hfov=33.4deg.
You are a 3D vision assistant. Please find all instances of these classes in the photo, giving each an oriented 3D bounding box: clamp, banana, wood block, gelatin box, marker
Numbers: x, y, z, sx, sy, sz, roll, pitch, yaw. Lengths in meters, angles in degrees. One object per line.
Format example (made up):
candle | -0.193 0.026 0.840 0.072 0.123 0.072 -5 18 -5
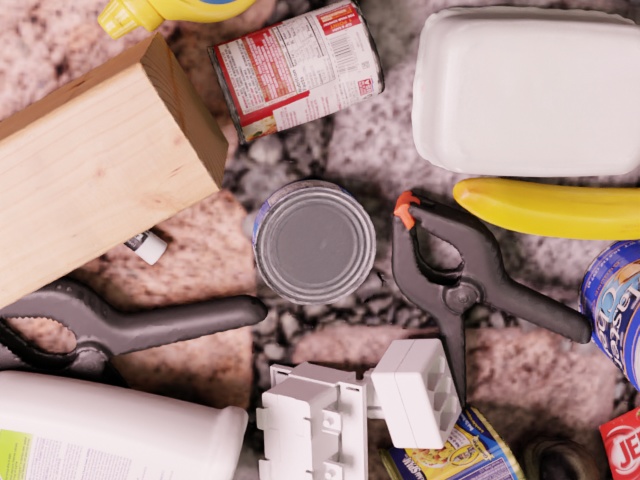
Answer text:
clamp | 0.100 0.044 0.776 0.120 0.039 0.171 -42 99 16
banana | 0.189 -0.025 0.759 0.197 0.070 0.037 1 65 -1
wood block | -0.170 -0.034 0.668 0.206 0.091 0.090 -28 111 11
gelatin box | 0.255 0.156 0.787 0.030 0.073 0.089 21 138 -36
marker | -0.158 -0.026 0.732 0.121 0.020 0.020 39 97 -16
clamp | -0.150 0.073 0.748 0.210 0.036 0.165 28 109 -12

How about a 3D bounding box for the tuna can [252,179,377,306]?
tuna can | -0.005 0.001 0.753 0.086 0.034 0.086 -2 105 -8

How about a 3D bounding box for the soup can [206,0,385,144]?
soup can | -0.016 -0.112 0.703 0.102 0.068 0.068 -20 107 -3

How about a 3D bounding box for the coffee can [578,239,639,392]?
coffee can | 0.249 0.060 0.744 0.103 0.140 0.103 0 103 -2

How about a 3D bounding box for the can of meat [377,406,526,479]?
can of meat | 0.098 0.173 0.780 0.084 0.102 0.057 -28 107 -2

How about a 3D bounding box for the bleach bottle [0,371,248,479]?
bleach bottle | -0.182 0.130 0.721 0.250 0.068 0.103 17 120 -3

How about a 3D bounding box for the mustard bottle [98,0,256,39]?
mustard bottle | -0.064 -0.196 0.678 0.191 0.058 0.096 -40 107 4
